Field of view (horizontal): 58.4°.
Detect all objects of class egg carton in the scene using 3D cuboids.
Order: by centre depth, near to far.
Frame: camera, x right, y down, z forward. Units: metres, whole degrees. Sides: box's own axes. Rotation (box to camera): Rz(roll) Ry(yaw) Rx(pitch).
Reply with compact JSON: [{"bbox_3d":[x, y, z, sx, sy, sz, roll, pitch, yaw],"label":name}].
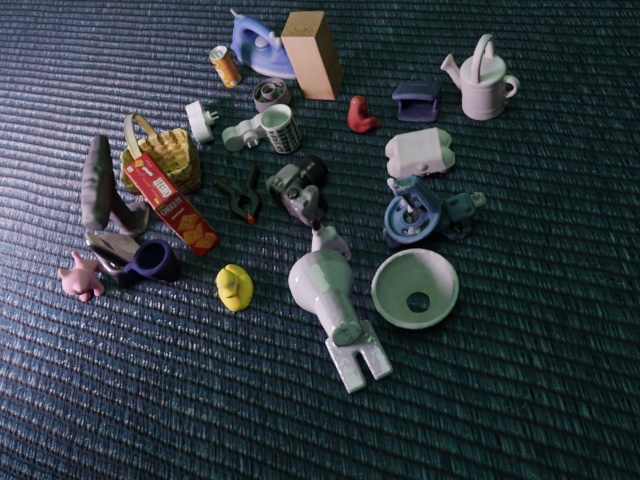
[{"bbox_3d":[0.223,-0.190,1.281,0.150,0.069,0.107,-10,58,11],"label":"egg carton"}]

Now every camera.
[{"bbox_3d":[-0.037,-0.129,1.306,0.142,0.101,0.137,36,75,31],"label":"camera"}]

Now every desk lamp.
[{"bbox_3d":[0.040,0.145,1.049,0.118,0.214,0.203,-28,56,0],"label":"desk lamp"}]

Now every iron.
[{"bbox_3d":[-0.147,-0.541,1.563,0.257,0.142,0.119,35,75,31],"label":"iron"}]

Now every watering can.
[{"bbox_3d":[0.354,-0.367,1.271,0.172,0.194,0.101,2,61,18],"label":"watering can"}]

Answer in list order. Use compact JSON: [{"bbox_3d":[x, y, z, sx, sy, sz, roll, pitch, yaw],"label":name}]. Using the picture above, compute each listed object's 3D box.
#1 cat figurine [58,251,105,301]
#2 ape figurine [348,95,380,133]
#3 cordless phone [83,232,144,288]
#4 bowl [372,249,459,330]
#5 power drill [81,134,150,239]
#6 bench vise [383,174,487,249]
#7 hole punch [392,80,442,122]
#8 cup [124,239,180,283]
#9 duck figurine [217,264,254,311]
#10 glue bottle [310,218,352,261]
[{"bbox_3d":[-0.557,0.084,1.329,0.067,0.118,0.127,-20,56,6],"label":"cat figurine"},{"bbox_3d":[0.099,-0.308,1.377,0.076,0.092,0.078,-12,57,10],"label":"ape figurine"},{"bbox_3d":[-0.482,0.014,1.307,0.094,0.185,0.147,-44,57,-11],"label":"cordless phone"},{"bbox_3d":[0.187,0.105,1.111,0.167,0.075,0.167,-8,58,13],"label":"bowl"},{"bbox_3d":[-0.494,-0.106,1.369,0.075,0.209,0.229,-9,58,12],"label":"power drill"},{"bbox_3d":[0.211,-0.077,1.126,0.207,0.220,0.121,-29,56,-1],"label":"bench vise"},{"bbox_3d":[0.230,-0.344,1.358,0.108,0.091,0.101,6,62,20],"label":"hole punch"},{"bbox_3d":[-0.372,0.063,1.298,0.117,0.095,0.091,-24,56,2],"label":"cup"},{"bbox_3d":[-0.192,0.092,1.230,0.077,0.086,0.104,-17,57,7],"label":"duck figurine"},{"bbox_3d":[0.011,0.004,1.167,0.078,0.173,0.037,-30,56,-1],"label":"glue bottle"}]
